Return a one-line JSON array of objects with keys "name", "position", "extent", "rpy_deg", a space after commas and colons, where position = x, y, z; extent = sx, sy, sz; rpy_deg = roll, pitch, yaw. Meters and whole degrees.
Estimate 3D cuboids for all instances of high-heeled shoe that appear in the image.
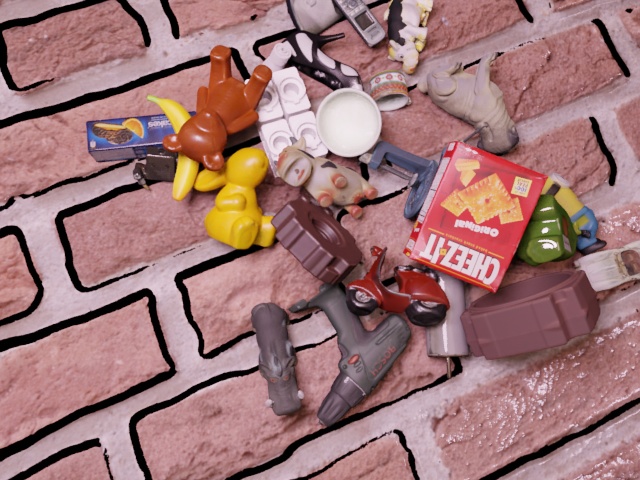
[{"name": "high-heeled shoe", "position": [0.007, -0.301, 1.058], "extent": [0.145, 0.086, 0.248], "rpy_deg": [-16, 84, 5]}]

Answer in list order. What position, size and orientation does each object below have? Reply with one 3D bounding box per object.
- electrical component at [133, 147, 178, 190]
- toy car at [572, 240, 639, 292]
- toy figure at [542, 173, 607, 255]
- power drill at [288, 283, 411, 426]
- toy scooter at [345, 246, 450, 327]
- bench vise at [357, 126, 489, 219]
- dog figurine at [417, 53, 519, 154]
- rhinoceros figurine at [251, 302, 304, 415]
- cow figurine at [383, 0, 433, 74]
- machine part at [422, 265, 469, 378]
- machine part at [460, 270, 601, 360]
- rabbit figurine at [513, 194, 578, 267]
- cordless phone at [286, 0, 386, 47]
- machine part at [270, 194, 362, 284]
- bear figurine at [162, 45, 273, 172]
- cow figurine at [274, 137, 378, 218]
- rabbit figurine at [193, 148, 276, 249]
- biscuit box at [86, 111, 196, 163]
[{"name": "electrical component", "position": [-0.289, -0.127, 0.986], "extent": [0.102, 0.078, 0.045], "rpy_deg": [8, 50, -18]}, {"name": "toy car", "position": [0.588, 0.050, 1.052], "extent": [0.202, 0.056, 0.073], "rpy_deg": [-14, 80, -10]}, {"name": "toy figure", "position": [0.476, -0.050, 1.050], "extent": [0.089, 0.082, 0.180], "rpy_deg": [-32, 85, -14]}, {"name": "power drill", "position": [0.034, 0.179, 0.949], "extent": [0.232, 0.086, 0.207], "rpy_deg": [-37, 80, -14]}, {"name": "toy scooter", "position": [0.136, 0.074, 0.938], "extent": [0.184, 0.075, 0.135], "rpy_deg": [9, 55, -5]}, {"name": "bench vise", "position": [0.193, -0.129, 1.017], "extent": [0.241, 0.129, 0.223], "rpy_deg": [24, 73, -5]}, {"name": "dog figurine", "position": [0.296, -0.254, 1.073], "extent": [0.172, 0.121, 0.190], "rpy_deg": [-9, 97, 25]}, {"name": "rhinoceros figurine", "position": [-0.071, 0.200, 0.917], "extent": [0.073, 0.112, 0.190], "rpy_deg": [-9, 71, -11]}, {"name": "cow figurine", "position": [0.172, -0.424, 1.102], "extent": [0.098, 0.068, 0.167], "rpy_deg": [13, 73, 2]}, {"name": "machine part", "position": [0.229, 0.127, 0.984], "extent": [0.079, 0.079, 0.243], "rpy_deg": [0, 77, -7]}, {"name": "machine part", "position": [0.358, 0.122, 0.919], "extent": [0.201, 0.201, 0.087], "rpy_deg": [-20, 88, -55]}, {"name": "rabbit figurine", "position": [0.376, -0.007, 1.002], "extent": [0.159, 0.170, 0.121], "rpy_deg": [5, 75, -50]}, {"name": "cordless phone", "position": [0.032, -0.445, 1.086], "extent": [0.146, 0.089, 0.184], "rpy_deg": [-39, 89, -13]}, {"name": "machine part", "position": [-0.002, -0.003, 0.941], "extent": [0.179, 0.179, 0.056], "rpy_deg": [46, 111, 4]}, {"name": "bear figurine", "position": [-0.176, -0.221, 0.917], "extent": [0.120, 0.131, 0.196], "rpy_deg": [27, 46, 0]}, {"name": "cow figurine", "position": [0.001, -0.116, 0.970], "extent": [0.085, 0.195, 0.127], "rpy_deg": [-56, 49, 18]}, {"name": "rabbit figurine", "position": [-0.140, -0.084, 0.958], "extent": [0.163, 0.122, 0.173], "rpy_deg": [27, 111, 35]}, {"name": "biscuit box", "position": [-0.322, -0.192, 0.999], "extent": [0.203, 0.059, 0.063], "rpy_deg": [-8, 79, -8]}]
